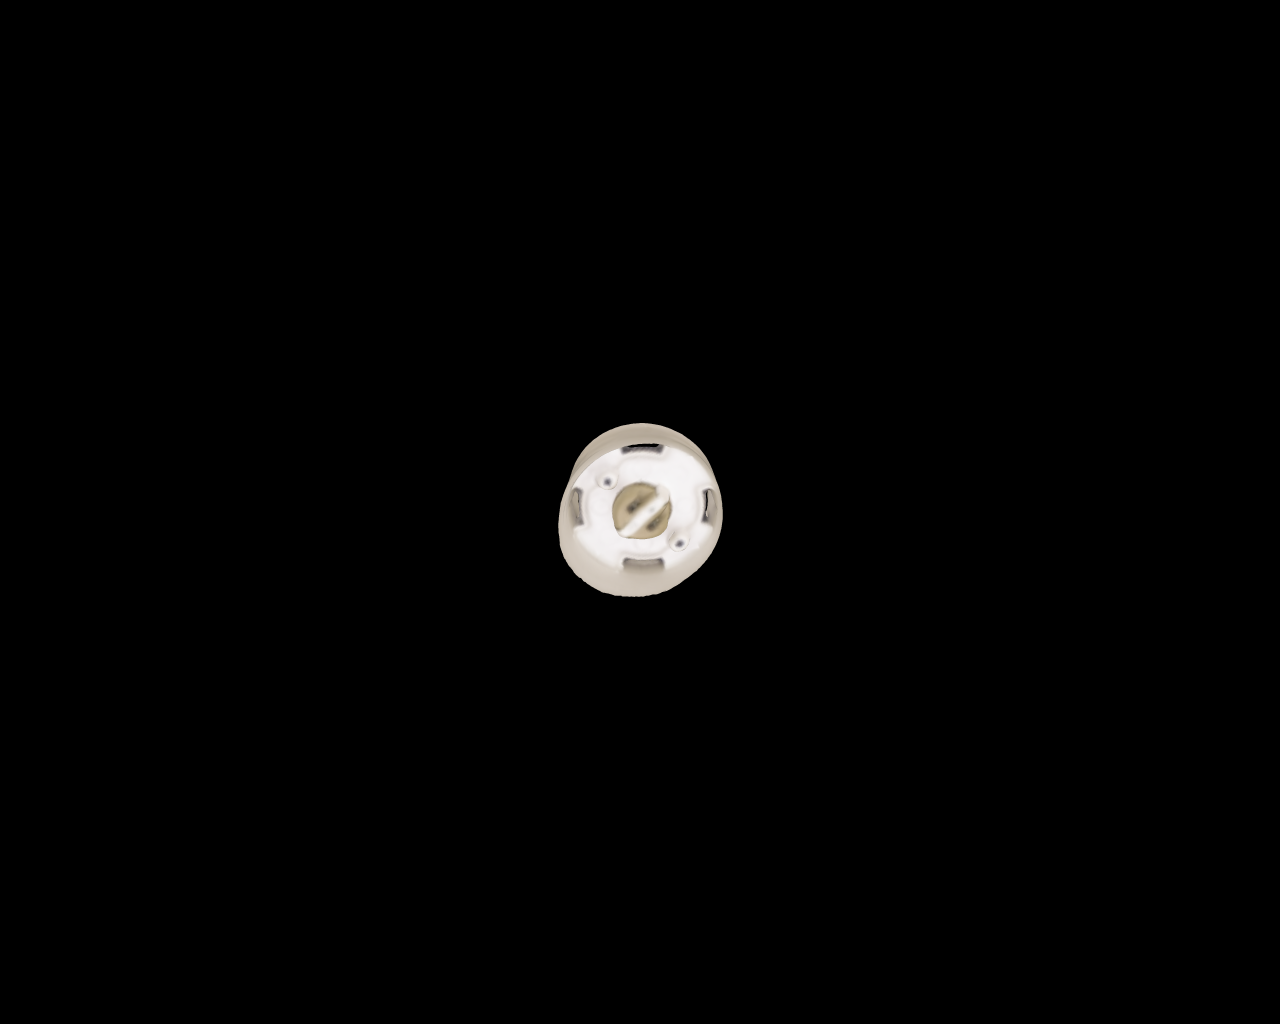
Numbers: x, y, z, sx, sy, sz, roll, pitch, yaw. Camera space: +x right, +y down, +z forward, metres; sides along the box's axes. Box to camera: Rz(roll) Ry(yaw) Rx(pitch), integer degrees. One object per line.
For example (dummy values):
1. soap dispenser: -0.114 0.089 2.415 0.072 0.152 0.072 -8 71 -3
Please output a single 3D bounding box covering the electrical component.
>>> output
1. electrical component: 0.001 -0.003 0.650 0.099 0.099 0.064 0 29 0
